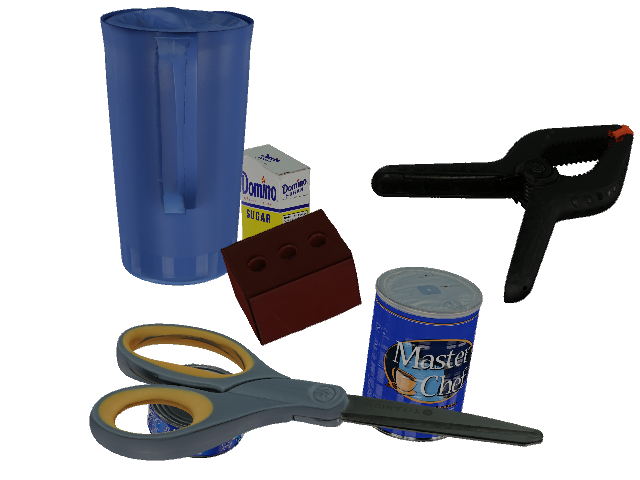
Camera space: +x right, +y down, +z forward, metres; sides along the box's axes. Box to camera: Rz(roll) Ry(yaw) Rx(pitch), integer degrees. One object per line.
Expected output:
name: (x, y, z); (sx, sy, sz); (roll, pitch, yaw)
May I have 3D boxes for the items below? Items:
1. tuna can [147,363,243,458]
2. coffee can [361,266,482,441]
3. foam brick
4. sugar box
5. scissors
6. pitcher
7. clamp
tuna can: (-0.104, 0.144, 0.906); (0.086, 0.034, 0.086); (7, 31, -5)
coffee can: (0.097, 0.110, 1.045); (0.103, 0.140, 0.103); (5, 22, -2)
foam brick: (-0.019, 0.025, 0.721); (0.078, 0.051, 0.053); (-22, 45, -11)
sugar box: (-0.050, -0.008, 1.178); (0.048, 0.176, 0.093); (-16, 28, -27)
scissors: (-0.014, 0.080, 0.468); (0.202, 0.016, 0.096); (16, 33, 23)
pitcher: (-0.129, -0.083, 0.962); (0.145, 0.243, 0.148); (17, 25, 36)
clamp: (0.167, -0.034, 0.814); (0.209, 0.036, 0.165); (-20, 46, -20)
